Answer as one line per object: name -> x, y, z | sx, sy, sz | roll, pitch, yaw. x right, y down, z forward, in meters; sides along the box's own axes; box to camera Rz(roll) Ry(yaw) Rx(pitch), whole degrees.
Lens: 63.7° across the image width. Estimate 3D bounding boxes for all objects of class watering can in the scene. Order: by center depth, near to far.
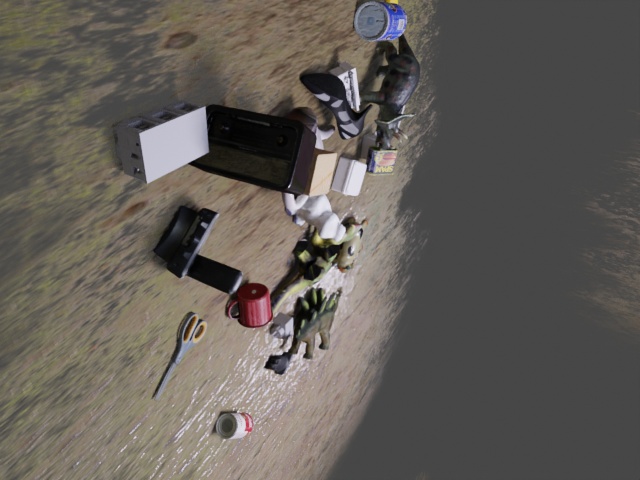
watering can -> -0.034, -0.239, 1.292 | 0.219, 0.104, 0.356 | 78, 26, -50

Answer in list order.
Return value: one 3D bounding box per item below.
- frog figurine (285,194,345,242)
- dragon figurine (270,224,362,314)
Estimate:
frog figurine -> 0.004, -0.071, 1.410 | 0.125, 0.160, 0.134 | -55, 152, -34
dragon figurine -> -0.012, 0.090, 1.585 | 0.414, 0.123, 0.239 | -50, 159, -12
